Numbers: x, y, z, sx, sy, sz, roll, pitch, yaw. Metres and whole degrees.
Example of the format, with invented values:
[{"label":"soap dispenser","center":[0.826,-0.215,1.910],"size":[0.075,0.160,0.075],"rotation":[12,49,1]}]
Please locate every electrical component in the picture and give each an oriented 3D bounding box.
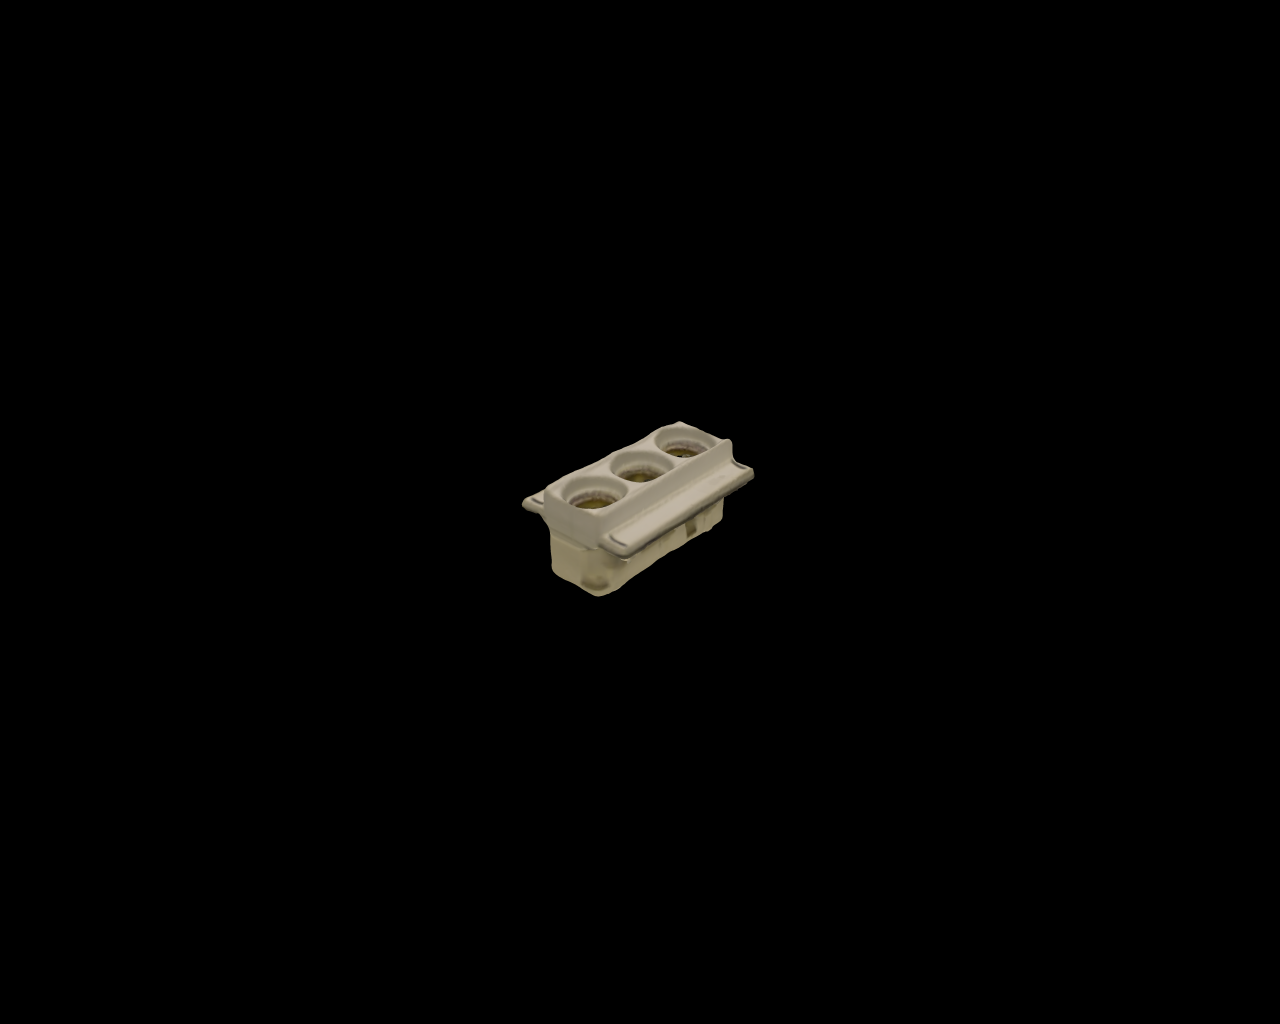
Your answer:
[{"label":"electrical component","center":[0.001,-0.003,0.650],"size":[0.079,0.063,0.121],"rotation":[24,39,34]}]
